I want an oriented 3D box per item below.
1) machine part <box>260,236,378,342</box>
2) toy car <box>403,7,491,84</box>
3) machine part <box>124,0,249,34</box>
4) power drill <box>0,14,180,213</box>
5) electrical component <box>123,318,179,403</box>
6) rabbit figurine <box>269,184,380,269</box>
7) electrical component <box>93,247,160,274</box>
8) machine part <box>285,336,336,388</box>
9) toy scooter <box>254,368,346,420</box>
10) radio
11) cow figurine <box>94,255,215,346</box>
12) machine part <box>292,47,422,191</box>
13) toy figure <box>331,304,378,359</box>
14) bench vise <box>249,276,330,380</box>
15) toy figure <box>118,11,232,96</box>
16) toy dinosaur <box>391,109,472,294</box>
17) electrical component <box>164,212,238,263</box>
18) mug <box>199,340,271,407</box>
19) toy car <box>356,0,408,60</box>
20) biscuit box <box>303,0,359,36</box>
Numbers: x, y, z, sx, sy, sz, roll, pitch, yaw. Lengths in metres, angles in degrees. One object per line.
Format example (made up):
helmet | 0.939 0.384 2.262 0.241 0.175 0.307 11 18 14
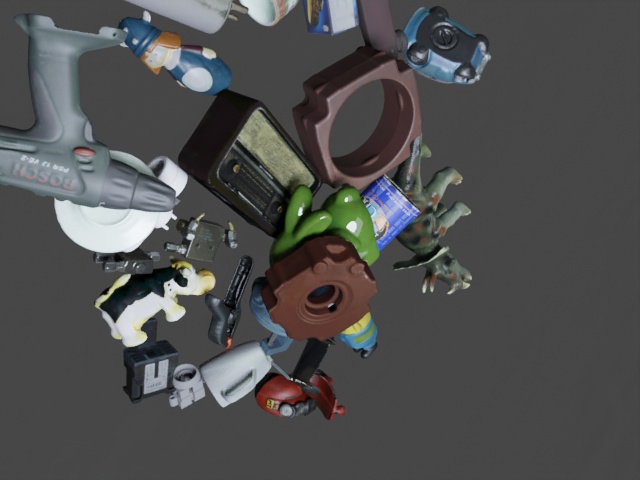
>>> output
machine part | 0.001 0.080 0.815 0.179 0.056 0.179 -11 131 -13
toy car | 0.222 -0.339 0.979 0.109 0.162 0.103 -63 180 -9
machine part | -0.193 -0.311 0.640 0.243 0.079 0.079 5 106 -43
power drill | -0.271 -0.141 0.621 0.232 0.086 0.207 5 107 -22
electrical component | -0.261 0.183 0.830 0.075 0.048 0.119 -4 113 -42
rabbit figurine | -0.002 -0.003 0.840 0.170 0.121 0.158 -30 143 -20
electrical component | -0.261 0.029 0.745 0.094 0.063 0.021 1 108 -43
machine part | -0.016 0.212 1.020 0.039 0.084 0.139 51 51 -35
toy scooter | -0.028 0.304 1.035 0.184 0.135 0.075 0 111 -41
radio | -0.095 -0.102 0.799 0.131 0.073 0.229 -56 146 -7
cow figurine | -0.239 0.072 0.787 0.167 0.068 0.098 -35 123 -27
machine part | 0.065 -0.198 0.895 0.201 0.087 0.201 -33 138 -13
toy figure | 0.067 0.157 1.092 0.089 0.082 0.180 -56 131 -34
bench vise | -0.041 0.125 0.958 0.223 0.129 0.240 -10 136 -48
toy figure | -0.185 -0.235 0.693 0.154 0.058 0.064 16 108 -46
toy dinosaur | 0.194 -0.058 1.089 0.192 0.131 0.404 -46 127 -17
electrical component | -0.177 -0.003 0.820 0.102 0.045 0.078 23 92 -45
mug | -0.136 0.221 0.904 0.107 0.110 0.080 -33 109 -12
toy car | 0.085 -0.375 0.879 0.089 0.053 0.201 -30 129 -10
biscuit box | 0.004 -0.409 0.783 0.059 0.063 0.202 -31 127 -28
